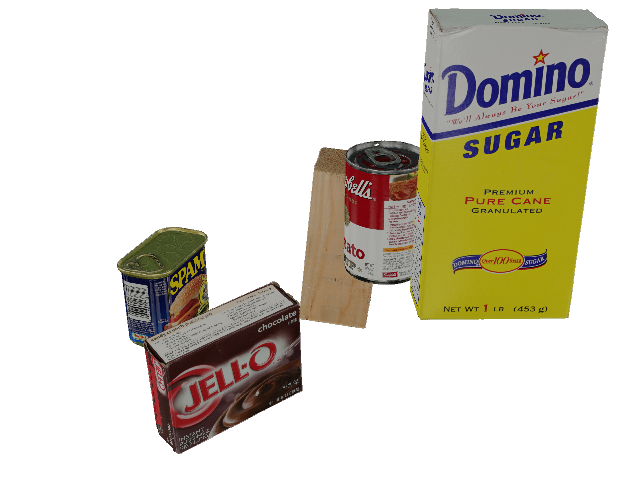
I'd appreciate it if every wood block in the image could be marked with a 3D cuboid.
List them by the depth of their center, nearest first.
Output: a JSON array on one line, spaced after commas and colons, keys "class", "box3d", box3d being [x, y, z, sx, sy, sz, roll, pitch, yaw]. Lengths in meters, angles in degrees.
[{"class": "wood block", "box3d": [0.029, -0.004, 1.367, 0.090, 0.206, 0.090, 8, 25, 3]}]

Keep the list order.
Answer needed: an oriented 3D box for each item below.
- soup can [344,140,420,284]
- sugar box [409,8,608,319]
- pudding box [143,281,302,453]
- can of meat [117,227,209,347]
[{"class": "soup can", "box3d": [0.053, -0.023, 0.880, 0.068, 0.102, 0.068, 0, 26, 0]}, {"class": "sugar box", "box3d": [0.103, -0.041, 0.608, 0.093, 0.176, 0.048, -1, 27, -4]}, {"class": "pudding box", "box3d": [-0.068, 0.091, 0.773, 0.113, 0.090, 0.039, -26, 45, -28]}, {"class": "can of meat", "box3d": [-0.149, 0.046, 1.036, 0.057, 0.084, 0.102, 9, 27, 20]}]
